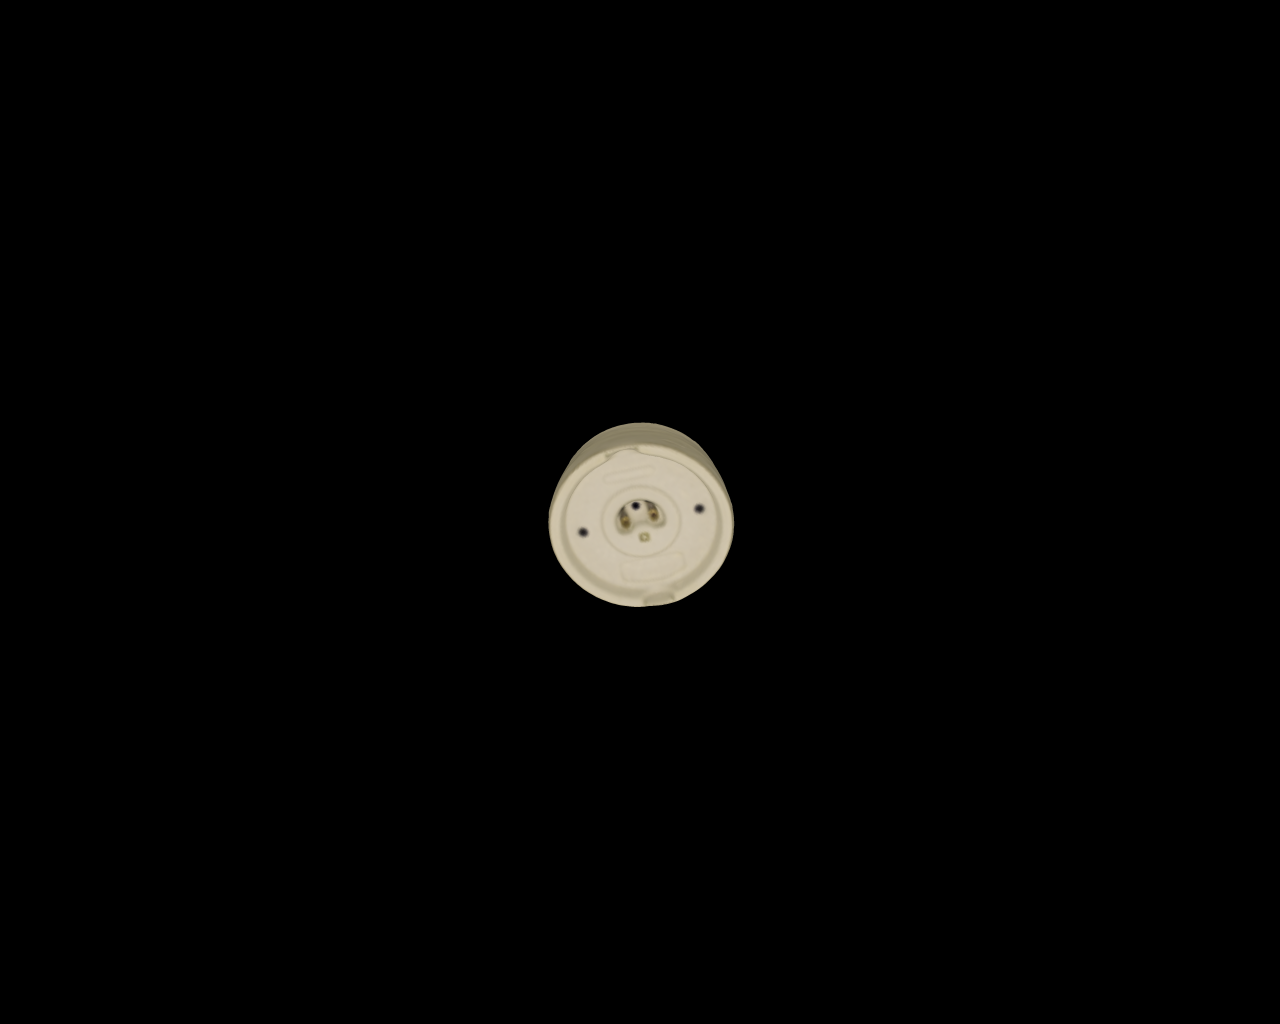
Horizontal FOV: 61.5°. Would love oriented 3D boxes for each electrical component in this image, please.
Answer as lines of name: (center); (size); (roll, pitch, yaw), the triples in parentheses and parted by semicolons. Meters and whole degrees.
electrical component: (0.001, -0.003, 0.650); (0.108, 0.108, 0.060); (0, 25, 0)
